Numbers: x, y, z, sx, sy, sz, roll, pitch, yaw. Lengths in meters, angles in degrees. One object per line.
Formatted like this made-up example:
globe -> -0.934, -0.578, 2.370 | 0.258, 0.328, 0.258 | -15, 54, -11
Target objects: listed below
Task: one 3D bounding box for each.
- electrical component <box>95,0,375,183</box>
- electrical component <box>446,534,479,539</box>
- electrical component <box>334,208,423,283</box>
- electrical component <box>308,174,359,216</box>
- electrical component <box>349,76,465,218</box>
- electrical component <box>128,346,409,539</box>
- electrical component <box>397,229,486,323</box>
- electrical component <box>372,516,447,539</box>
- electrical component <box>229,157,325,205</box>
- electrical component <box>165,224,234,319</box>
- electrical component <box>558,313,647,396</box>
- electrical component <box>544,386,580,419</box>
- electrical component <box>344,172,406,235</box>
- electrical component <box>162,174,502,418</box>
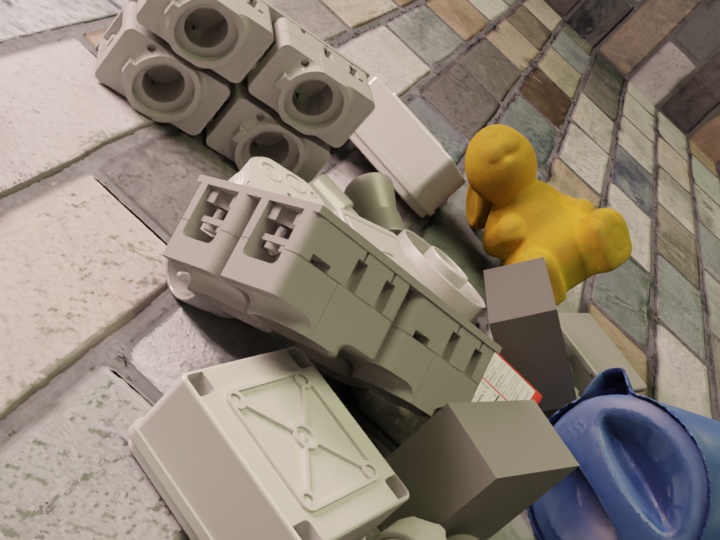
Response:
electrical component -> -0.092, -0.145, 0.814 | 0.186, 0.105, 0.060 | 30, 28, -28
electrical component -> 0.061, 0.180, 0.614 | 0.040, 0.040, 0.046 | 29, 23, -29
electrical component -> 0.000, 0.000, 0.779 | 0.062, 0.061, 0.096 | 24, 31, -37
electrical component -> -0.020, -0.039, 0.835 | 0.078, 0.040, 0.040 | 47, 25, 6
electrical component -> 0.037, -0.109, 0.979 | 0.108, 0.056, 0.109 | 49, 5, 12
electrical component -> -0.045, 0.102, 0.554 | 0.108, 0.056, 0.109 | 52, 25, 16
electrical component -> 0.050, 0.017, 0.855 | 0.099, 0.064, 0.099 | 42, 11, -10
electrical component -> 0.021, 0.160, 0.579 | 0.043, 0.043, 0.062 | 51, 27, 15
electrical component -> -0.064, -0.035, 0.749 | 0.080, 0.051, 0.080 | 35, 26, -20
electrical component -> -0.085, -0.013, 0.682 | 0.077, 0.044, 0.079 | 8, 46, -46
electrical component -> 0.197, 0.087, 0.958 | 0.100, 0.048, 0.099 | 4, 46, -55
electrical component -> 0.170, 0.125, 0.864 | 0.062, 0.048, 0.048 | 44, 23, -19
electrical component -> 0.016, -0.044, 0.899 | 0.044, 0.044, 0.065 | 21, 38, -41
electrical component -> -0.015, 0.023, 0.633 | 0.105, 0.060, 0.186 | 17, -14, 44
